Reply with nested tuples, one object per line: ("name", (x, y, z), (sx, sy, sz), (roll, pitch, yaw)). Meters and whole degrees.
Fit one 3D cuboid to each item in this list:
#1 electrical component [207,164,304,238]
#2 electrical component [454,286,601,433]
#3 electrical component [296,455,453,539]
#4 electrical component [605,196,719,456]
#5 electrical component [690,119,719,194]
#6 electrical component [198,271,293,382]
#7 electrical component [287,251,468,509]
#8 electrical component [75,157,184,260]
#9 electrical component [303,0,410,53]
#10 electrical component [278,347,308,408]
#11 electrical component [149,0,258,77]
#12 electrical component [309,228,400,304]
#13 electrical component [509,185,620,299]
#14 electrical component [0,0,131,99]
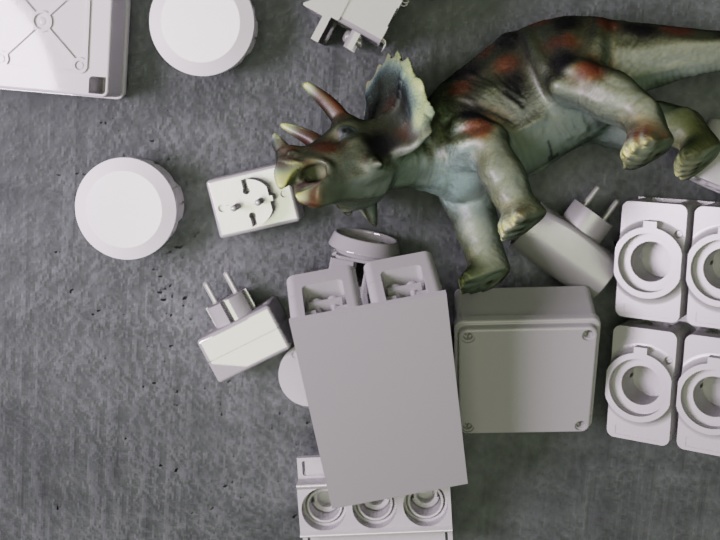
("electrical component", (-0.084, -0.054, 0.841), (0.066, 0.076, 0.047), (-13, 98, 5))
("electrical component", (0.128, 0.071, 0.844), (0.109, 0.056, 0.108), (-1, 123, 3))
("electrical component", (0.013, 0.184, 0.881), (0.121, 0.063, 0.078), (-3, 99, 4))
("electrical component", (0.253, 0.042, 0.826), (0.105, 0.060, 0.186), (7, 101, 30))
("electrical component", (0.282, -0.086, 0.829), (0.055, 0.055, 0.047), (24, 96, -1))
("electrical component", (-0.100, 0.039, 0.872), (0.066, 0.047, 0.076), (-27, 97, 7))
("electrical component", (0.014, 0.081, 0.787), (0.105, 0.060, 0.186), (-10, 127, -1))
("electrical component", (-0.182, -0.051, 0.860), (0.080, 0.051, 0.080), (0, 99, 3))
("electrical component", (0.000, -0.196, 0.791), (0.063, 0.121, 0.078), (28, 100, -5))
("electrical component", (0.003, 0.076, 0.853), (0.138, 0.073, 0.052), (-10, 77, 4))
("electrical component", (-0.119, -0.190, 0.834), (0.080, 0.051, 0.080), (0, 99, 3))
("electrical component", (0.000, 0.000, 0.856), (0.078, 0.058, 0.057), (11, 102, 1))
("electrical component", (0.172, -0.029, 0.849), (0.077, 0.043, 0.079), (36, 99, -3))
("electrical component", (-0.239, -0.192, 0.837), (0.109, 0.056, 0.108), (5, 99, 2))
